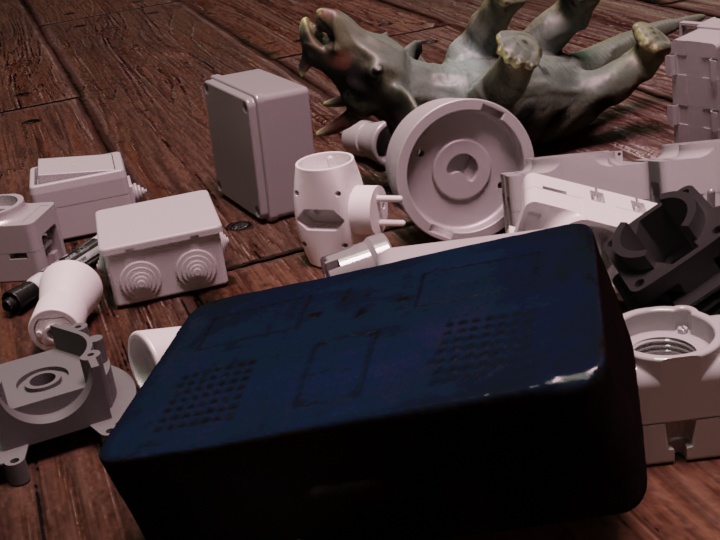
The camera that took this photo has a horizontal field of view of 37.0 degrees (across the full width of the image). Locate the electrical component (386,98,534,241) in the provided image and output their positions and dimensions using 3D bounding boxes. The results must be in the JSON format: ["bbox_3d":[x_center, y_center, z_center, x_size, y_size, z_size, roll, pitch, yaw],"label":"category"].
[{"bbox_3d":[0.071,-0.080,0.819,0.108,0.108,0.060,-12,18,-11],"label":"electrical component"}]

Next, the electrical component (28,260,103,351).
[{"bbox_3d":[-0.203,0.027,0.736,0.044,0.044,0.065,-7,28,1],"label":"electrical component"}]

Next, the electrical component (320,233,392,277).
[{"bbox_3d":[0.000,0.000,0.740,0.046,0.040,0.040,-18,25,-9],"label":"electrical component"}]

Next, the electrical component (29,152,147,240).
[{"bbox_3d":[-0.235,-0.068,0.934,0.096,0.061,0.061,-12,24,-11],"label":"electrical component"}]

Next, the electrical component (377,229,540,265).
[{"bbox_3d":[0.068,0.026,0.612,0.113,0.078,0.057,-7,21,1],"label":"electrical component"}]

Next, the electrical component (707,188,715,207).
[{"bbox_3d":[0.224,-0.014,0.657,0.066,0.076,0.047,-1,24,14],"label":"electrical component"}]

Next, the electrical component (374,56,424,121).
[{"bbox_3d":[0.050,-0.162,1.029,0.062,0.096,0.061,25,84,51],"label":"electrical component"}]

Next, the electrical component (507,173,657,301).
[{"bbox_3d":[0.139,-0.018,0.658,0.089,0.050,0.055,14,27,1],"label":"electrical component"}]

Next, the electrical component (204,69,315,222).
[{"bbox_3d":[-0.085,-0.110,0.926,0.056,0.108,0.109,-15,25,-24],"label":"electrical component"}]

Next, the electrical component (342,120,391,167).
[{"bbox_3d":[0.012,-0.122,1.009,0.044,0.044,0.065,-21,23,-28],"label":"electrical component"}]

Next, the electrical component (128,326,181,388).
[{"bbox_3d":[-0.102,0.050,0.655,0.065,0.044,0.044,-18,25,-33],"label":"electrical component"}]

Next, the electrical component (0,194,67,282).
[{"bbox_3d":[-0.290,-0.026,0.861,0.089,0.055,0.050,-3,24,10],"label":"electrical component"}]

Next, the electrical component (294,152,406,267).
[{"bbox_3d":[-0.005,-0.044,0.792,0.079,0.077,0.043,3,25,22],"label":"electrical component"}]

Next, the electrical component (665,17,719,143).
[{"bbox_3d":[0.279,-0.129,0.844,0.063,0.121,0.079,-27,30,-31],"label":"electrical component"}]

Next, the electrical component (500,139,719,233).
[{"bbox_3d":[0.194,-0.054,0.739,0.186,0.060,0.105,-5,6,5],"label":"electrical component"}]

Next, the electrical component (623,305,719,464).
[{"bbox_3d":[0.153,0.057,0.539,0.095,0.059,0.053,-7,24,1],"label":"electrical component"}]

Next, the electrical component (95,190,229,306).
[{"bbox_3d":[-0.149,-0.017,0.808,0.100,0.048,0.099,-12,24,-11],"label":"electrical component"}]
